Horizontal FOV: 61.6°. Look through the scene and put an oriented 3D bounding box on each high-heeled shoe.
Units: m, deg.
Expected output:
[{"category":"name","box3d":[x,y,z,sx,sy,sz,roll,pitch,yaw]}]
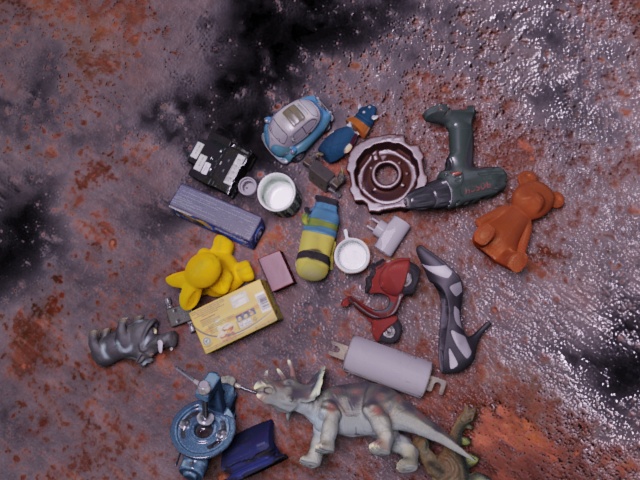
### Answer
[{"category":"high-heeled shoe","box3d":[0.233,0.142,1.074,0.145,0.086,0.248,-40,90,-6]}]

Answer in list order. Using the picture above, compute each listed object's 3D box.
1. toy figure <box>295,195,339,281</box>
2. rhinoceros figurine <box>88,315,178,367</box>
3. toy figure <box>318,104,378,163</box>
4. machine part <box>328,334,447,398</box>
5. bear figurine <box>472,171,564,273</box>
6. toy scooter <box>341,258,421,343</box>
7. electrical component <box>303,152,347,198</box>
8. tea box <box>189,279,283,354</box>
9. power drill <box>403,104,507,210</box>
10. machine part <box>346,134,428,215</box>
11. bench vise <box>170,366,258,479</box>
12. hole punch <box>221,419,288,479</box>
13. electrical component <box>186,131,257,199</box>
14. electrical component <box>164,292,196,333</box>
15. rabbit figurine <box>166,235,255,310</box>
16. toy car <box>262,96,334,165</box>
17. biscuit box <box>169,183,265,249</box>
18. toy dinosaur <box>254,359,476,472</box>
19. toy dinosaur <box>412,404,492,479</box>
[{"category":"toy figure","box3d":[-0.006,-0.004,1.123,0.082,0.089,0.180,13,87,16]},{"category":"rhinoceros figurine","box3d":[-0.402,0.219,1.150,0.190,0.073,0.112,-14,80,5]},{"category":"toy figure","box3d":[0.064,-0.231,1.159,0.154,0.058,0.064,-42,87,-5]},{"category":"machine part","box3d":[0.134,0.253,1.081,0.243,0.079,0.079,18,86,9]},{"category":"bear figurine","box3d":[0.398,-0.042,1.063,0.120,0.132,0.196,43,95,4]},{"category":"toy scooter","box3d":[0.120,0.112,1.103,0.135,0.075,0.183,19,90,9]},{"category":"electrical component","box3d":[0.011,-0.142,1.144,0.102,0.078,0.045,37,75,15]},{"category":"tea box","box3d":[-0.176,0.161,1.133,0.170,0.068,0.098,-24,81,4]},{"category":"power drill","box3d":[0.262,-0.166,1.082,0.232,0.086,0.207,-4,76,-17]},{"category":"machine part","box3d":[0.141,-0.137,1.139,0.179,0.056,0.179,-1,82,7]},{"category":"bench vise","box3d":[-0.205,0.324,1.027,0.129,0.240,0.224,20,44,15]},{"category":"hole punch","box3d":[-0.137,0.423,1.077,0.142,0.115,0.092,-23,73,3]},{"category":"electrical component","box3d":[-0.224,-0.169,1.185,0.134,0.058,0.115,29,85,9]},{"category":"electrical component","box3d":[-0.304,0.162,1.171,0.063,0.021,0.094,-21,82,4]},{"category":"rabbit figurine","box3d":[-0.234,0.063,1.100,0.162,0.173,0.122,-30,84,-2]},{"category":"toy car","box3d":[-0.051,-0.245,1.152,0.162,0.103,0.109,-38,81,3]},{"category":"biscuit box","box3d":[-0.221,-0.051,1.164,0.203,0.059,0.063,24,74,9]},{"category":"toy dinosaur","box3d":[0.079,0.331,1.032,0.405,0.131,0.192,3,49,4]},{"category":"toy dinosaur","box3d":[0.223,0.544,1.020,0.199,0.105,0.471,22,85,9]}]
